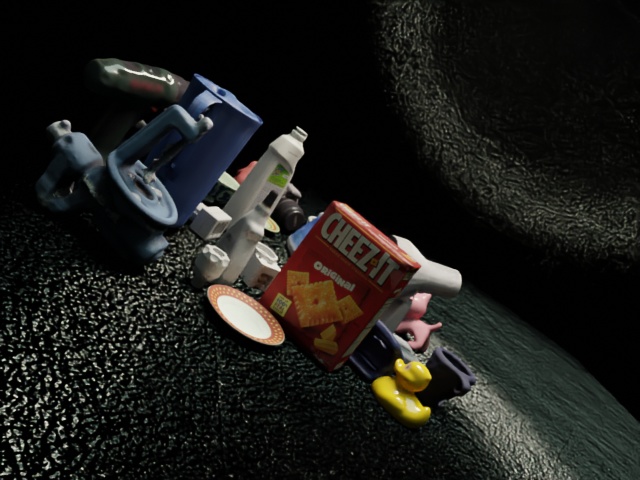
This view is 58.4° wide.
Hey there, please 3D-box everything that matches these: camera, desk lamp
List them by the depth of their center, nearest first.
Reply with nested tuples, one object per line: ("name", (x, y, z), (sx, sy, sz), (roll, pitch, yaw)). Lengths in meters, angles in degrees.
("desk lamp", (0.167, 0.118, 1.138), (0.204, 0.213, 0.117), (32, 12, -22))
("camera", (-0.100, -0.094, 1.476), (0.144, 0.100, 0.136), (26, 15, -42))

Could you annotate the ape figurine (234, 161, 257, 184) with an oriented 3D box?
("ape figurine", (-0.188, -0.168, 1.529), (0.077, 0.092, 0.076), (41, 12, 22))

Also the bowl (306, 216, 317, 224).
("bowl", (0.021, 0.017, 1.461), (0.167, 0.074, 0.167), (35, 11, -8))

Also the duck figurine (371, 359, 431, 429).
("duck figurine", (0.143, 0.237, 0.912), (0.104, 0.086, 0.078), (44, 14, 34))

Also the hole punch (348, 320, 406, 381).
("hole punch", (0.097, 0.180, 0.991), (0.108, 0.091, 0.101), (44, 13, 33))

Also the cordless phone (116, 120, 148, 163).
("cordless phone", (-0.321, -0.229, 1.136), (0.147, 0.185, 0.094), (44, 13, 32))

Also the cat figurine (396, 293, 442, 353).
("cat figurine", (0.222, 0.175, 1.320), (0.127, 0.117, 0.067), (43, 13, 31))

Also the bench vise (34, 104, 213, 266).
("bench vise", (-0.251, -0.100, 0.738), (0.208, 0.219, 0.121), (33, 12, -19))

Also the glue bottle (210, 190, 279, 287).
("glue bottle", (-0.116, -0.006, 0.887), (0.037, 0.173, 0.078), (29, 14, -34))

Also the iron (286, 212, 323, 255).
("iron", (0.012, 0.005, 1.312), (0.119, 0.141, 0.257), (28, 14, -36))

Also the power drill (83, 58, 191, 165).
("power drill", (-0.327, -0.213, 0.996), (0.075, 0.208, 0.230), (42, 12, 25))

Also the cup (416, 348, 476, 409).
("cup", (0.222, 0.262, 1.027), (0.092, 0.095, 0.117), (33, 12, -18))
